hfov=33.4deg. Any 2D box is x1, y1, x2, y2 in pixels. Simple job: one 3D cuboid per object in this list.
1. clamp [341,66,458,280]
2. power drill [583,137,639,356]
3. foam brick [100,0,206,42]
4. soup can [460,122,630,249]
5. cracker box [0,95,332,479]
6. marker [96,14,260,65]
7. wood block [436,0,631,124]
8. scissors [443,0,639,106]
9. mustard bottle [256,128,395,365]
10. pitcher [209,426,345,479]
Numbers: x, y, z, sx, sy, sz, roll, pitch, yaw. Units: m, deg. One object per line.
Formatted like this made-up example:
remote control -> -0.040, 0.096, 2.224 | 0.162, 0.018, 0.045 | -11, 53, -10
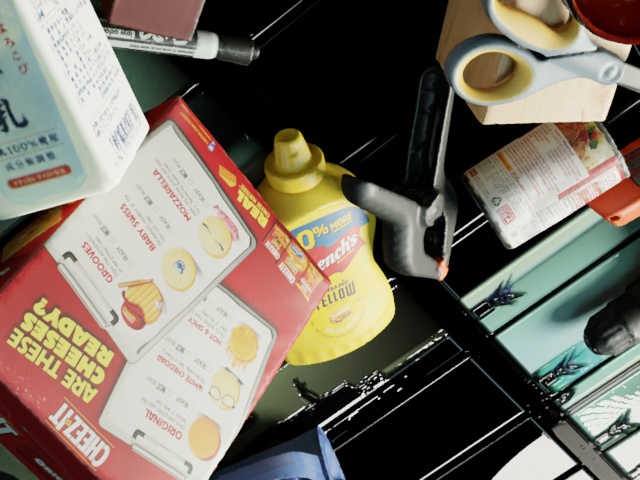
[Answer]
clamp -> 0.071, -0.037, 0.756 | 0.120, 0.039, 0.171 | -52, 150, -15
power drill -> 0.274, 0.002, 0.865 | 0.184, 0.057, 0.187 | -35, 134, 5
foam brick -> -0.088, -0.160, 0.599 | 0.051, 0.053, 0.078 | 9, 125, -26
soup can -> 0.162, -0.047, 0.774 | 0.102, 0.068, 0.068 | -33, 132, 9
cracker box -> -0.105, 0.044, 0.633 | 0.072, 0.213, 0.164 | -18, 119, 44
marker -> -0.095, -0.123, 0.651 | 0.121, 0.020, 0.020 | 3, 127, -22
wood block -> 0.145, -0.181, 0.642 | 0.090, 0.090, 0.206 | -4, 130, -17
scissors -> 0.154, -0.094, 0.646 | 0.201, 0.016, 0.096 | 31, 116, -35
mustard bottle -> -0.005, 0.001, 0.760 | 0.096, 0.058, 0.191 | -23, 132, -10
pitcher -> -0.087, 0.254, 0.897 | 0.243, 0.145, 0.149 | -21, 99, 1
